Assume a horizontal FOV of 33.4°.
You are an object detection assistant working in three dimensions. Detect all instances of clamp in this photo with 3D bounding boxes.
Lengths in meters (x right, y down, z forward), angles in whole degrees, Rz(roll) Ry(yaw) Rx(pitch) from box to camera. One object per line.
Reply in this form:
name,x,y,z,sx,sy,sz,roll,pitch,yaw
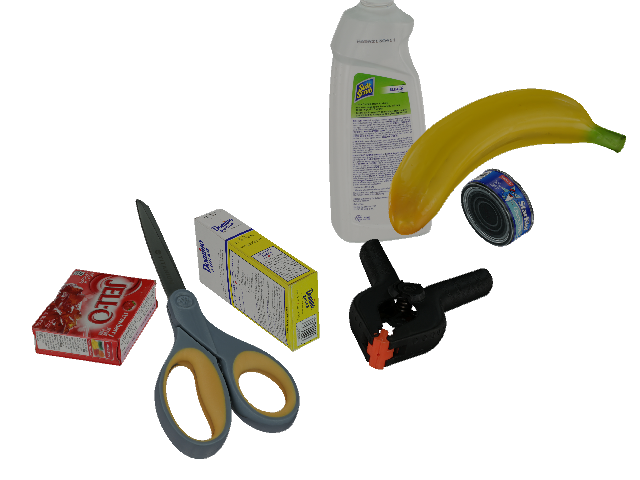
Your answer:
clamp,0.063,0.048,0.896,0.120,0.039,0.171,14,26,24

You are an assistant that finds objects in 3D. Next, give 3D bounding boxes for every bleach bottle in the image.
bleach bottle,0.059,-0.122,1.009,0.102,0.251,0.068,-7,31,-12

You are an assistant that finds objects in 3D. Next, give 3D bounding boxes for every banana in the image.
banana,0.105,-0.058,0.663,0.197,0.037,0.070,-22,45,-30

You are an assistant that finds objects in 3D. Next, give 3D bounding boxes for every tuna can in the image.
tuna can,0.201,-0.037,1.220,0.033,0.086,0.086,-32,14,-24

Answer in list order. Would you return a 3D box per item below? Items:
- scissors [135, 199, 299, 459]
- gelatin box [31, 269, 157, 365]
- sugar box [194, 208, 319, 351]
scissors,-0.067,0.049,0.673,0.096,0.202,0.016,7,-46,-18
gelatin box,-0.181,0.060,0.868,0.073,0.030,0.089,7,33,11
sugar box,-0.072,0.041,1.190,0.048,0.093,0.176,-24,40,-30
